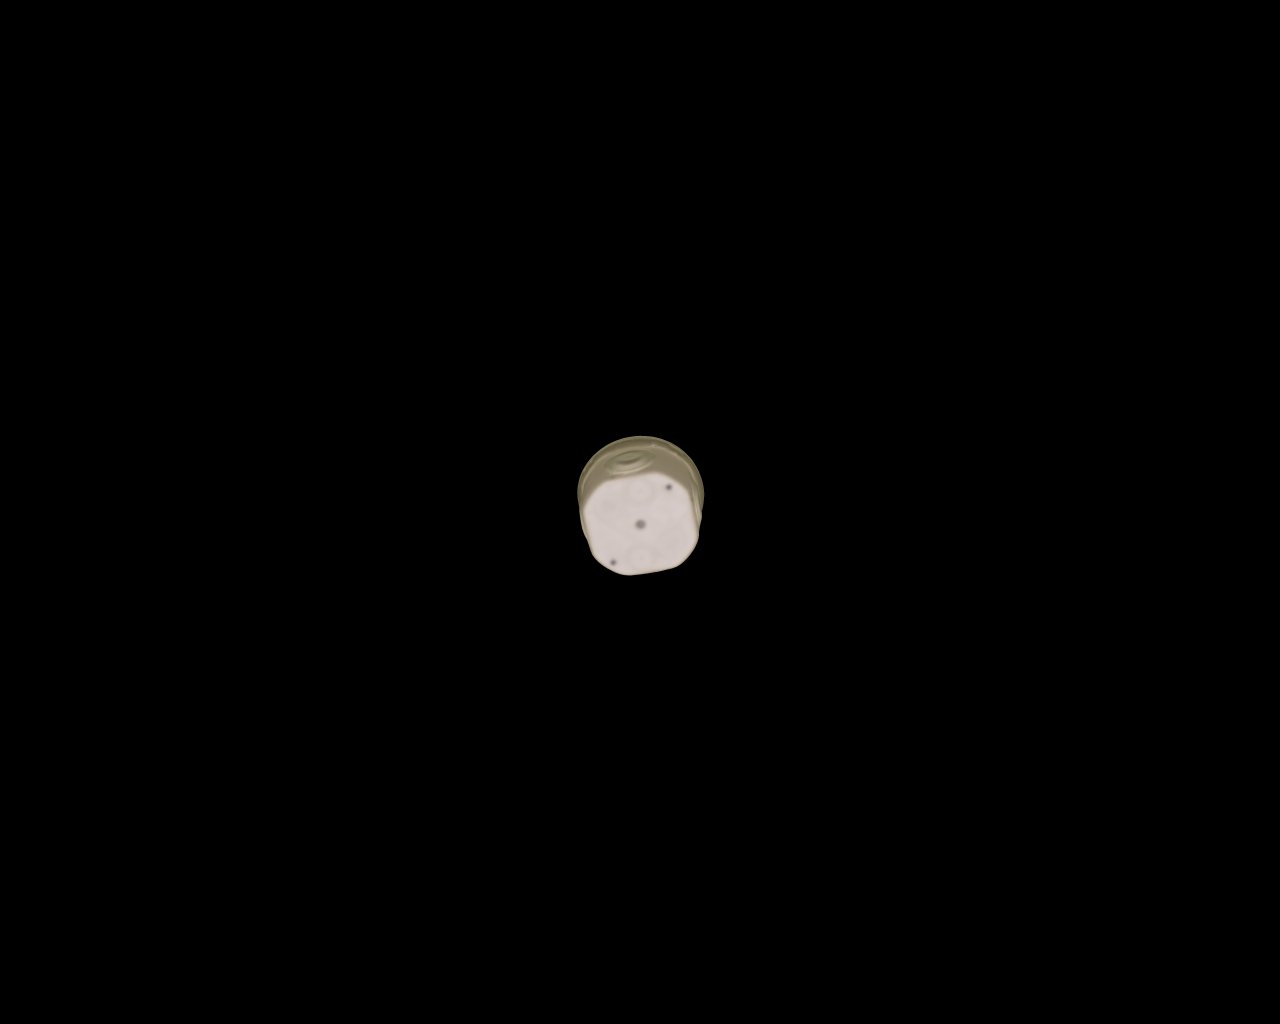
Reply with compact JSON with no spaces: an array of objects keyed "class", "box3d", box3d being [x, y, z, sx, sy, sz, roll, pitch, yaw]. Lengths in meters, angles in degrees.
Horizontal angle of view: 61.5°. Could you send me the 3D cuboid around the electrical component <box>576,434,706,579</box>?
[{"class":"electrical component","box3d":[0.001,-0.003,0.650,0.080,0.080,0.051,0,24,0]}]
